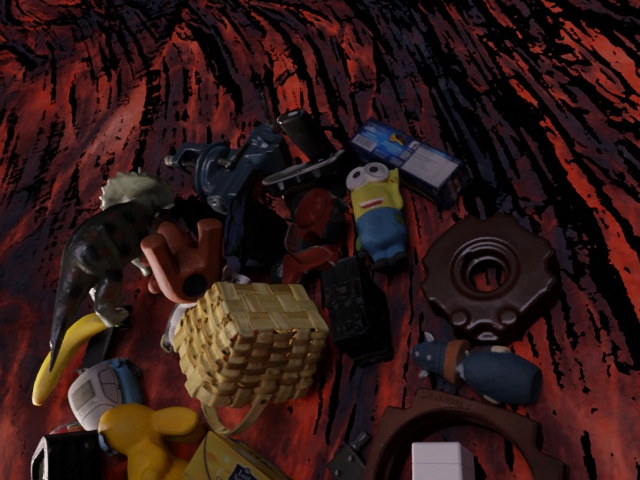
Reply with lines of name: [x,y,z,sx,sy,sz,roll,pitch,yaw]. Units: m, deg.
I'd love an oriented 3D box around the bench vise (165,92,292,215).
bench vise: [-0.183,-0.153,1.007,0.241,0.128,0.223,12,69,26]

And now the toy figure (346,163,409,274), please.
toy figure: [0.086,-0.033,0.811,0.082,0.089,0.180,-7,63,-12]

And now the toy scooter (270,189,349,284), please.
toy scooter: [-0.002,-0.003,0.829,0.135,0.075,0.184,-5,58,51]

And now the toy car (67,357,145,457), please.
toy car: [-0.347,0.257,0.857,0.109,0.102,0.162,-40,49,3]

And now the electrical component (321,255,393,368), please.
electrical component: [0.051,0.091,0.731,0.058,0.114,0.134,-17,56,16]

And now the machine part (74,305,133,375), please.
machine part: [-0.388,0.180,0.969,0.084,0.039,0.139,2,61,25]

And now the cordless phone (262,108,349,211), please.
cordless phone: [-0.043,-0.134,0.877,0.147,0.184,0.089,-16,59,19]

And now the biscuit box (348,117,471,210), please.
biscuit box: [0.136,-0.124,0.850,0.059,0.062,0.203,-49,50,-5]

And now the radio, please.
radio: [-0.325,0.371,0.692,0.131,0.073,0.230,-51,49,41]

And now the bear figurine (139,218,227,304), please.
bear figurine: [-0.218,0.013,0.828,0.120,0.131,0.196,-17,30,-20]

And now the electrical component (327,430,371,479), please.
electrical component: [0.040,0.290,0.674,0.094,0.021,0.063,-47,50,-3]

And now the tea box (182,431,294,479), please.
tea box: [-0.078,0.319,0.674,0.170,0.098,0.068,22,74,38]

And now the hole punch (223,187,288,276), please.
hole punch: [-0.121,0.000,0.888,0.092,0.115,0.142,-16,54,30]

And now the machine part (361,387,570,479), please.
machine part: [0.151,0.278,0.580,0.202,0.087,0.201,7,65,34]

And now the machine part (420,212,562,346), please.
machine part: [0.219,0.047,0.704,0.179,0.056,0.179,-14,54,21]

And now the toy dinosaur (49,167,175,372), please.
toy dinosaur: [-0.359,0.014,0.919,0.131,0.192,0.405,-19,24,32]

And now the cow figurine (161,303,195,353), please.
cow figurine: [-0.204,0.109,0.894,0.098,0.068,0.167,-5,58,33]

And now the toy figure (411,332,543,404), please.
toy figure: [0.186,0.156,0.655,0.155,0.057,0.064,10,61,38]

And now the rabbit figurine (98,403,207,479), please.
rabbit figurine: [-0.235,0.295,0.742,0.162,0.121,0.173,-33,66,-18]
